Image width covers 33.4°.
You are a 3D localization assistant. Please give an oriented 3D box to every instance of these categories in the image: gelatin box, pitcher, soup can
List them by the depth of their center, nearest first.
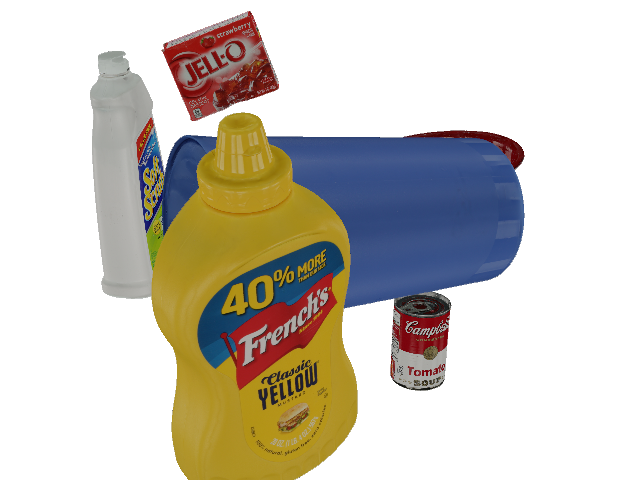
[{"bbox_3d":[0.013,-0.011,0.762,0.242,0.145,0.149,-5,33,-26],"label":"pitcher"},{"bbox_3d":[-0.092,-0.160,0.983,0.089,0.073,0.030,-20,23,5],"label":"gelatin box"},{"bbox_3d":[0.119,0.120,1.280,0.068,0.102,0.068,1,23,-1],"label":"soup can"}]

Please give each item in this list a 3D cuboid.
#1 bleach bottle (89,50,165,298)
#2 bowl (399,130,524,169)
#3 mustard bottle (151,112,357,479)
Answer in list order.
[{"bbox_3d":[-0.204,-0.071,1.124,0.068,0.251,0.102,3,27,17],"label":"bleach bottle"},{"bbox_3d":[0.102,-0.047,0.950,0.162,0.055,0.162,-8,23,3],"label":"bowl"},{"bbox_3d":[-0.030,0.029,0.496,0.096,0.192,0.058,-22,39,-26],"label":"mustard bottle"}]
